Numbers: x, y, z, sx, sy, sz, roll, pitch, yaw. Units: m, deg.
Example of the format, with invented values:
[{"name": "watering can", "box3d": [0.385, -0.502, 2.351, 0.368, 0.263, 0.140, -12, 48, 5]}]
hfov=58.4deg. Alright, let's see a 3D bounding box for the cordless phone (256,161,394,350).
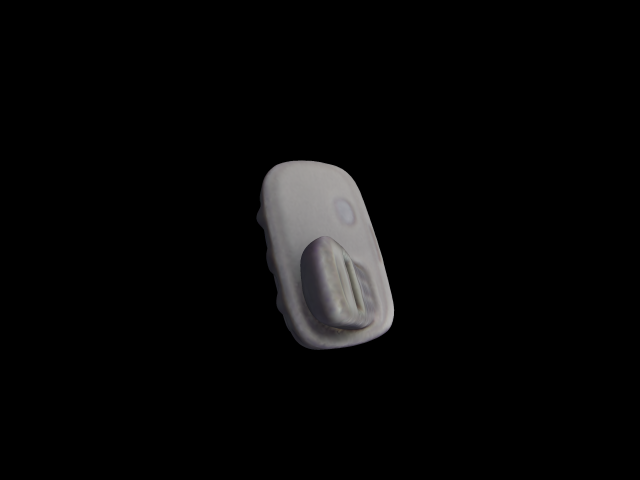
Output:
[{"name": "cordless phone", "box3d": [0.004, 0.001, 0.400, 0.094, 0.185, 0.147, -18, 79, -3]}]
